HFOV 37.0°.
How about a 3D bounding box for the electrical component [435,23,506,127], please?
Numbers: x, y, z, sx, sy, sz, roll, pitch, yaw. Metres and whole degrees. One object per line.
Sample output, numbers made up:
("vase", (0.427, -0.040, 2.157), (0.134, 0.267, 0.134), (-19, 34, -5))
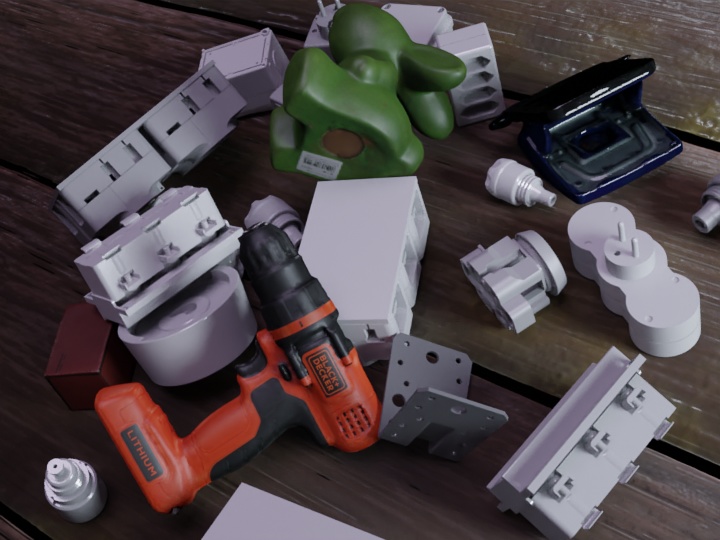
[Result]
("electrical component", (0.101, -0.193, 1.003), (0.047, 0.083, 0.075), (-15, 48, 7))

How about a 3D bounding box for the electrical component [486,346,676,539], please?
("electrical component", (0.151, 0.120, 0.723), (0.063, 0.078, 0.121), (42, 70, 9))

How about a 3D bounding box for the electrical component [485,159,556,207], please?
("electrical component", (0.139, -0.070, 0.917), (0.061, 0.035, 0.035), (29, 65, 33))

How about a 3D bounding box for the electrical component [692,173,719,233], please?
("electrical component", (0.289, -0.054, 0.845), (0.062, 0.043, 0.043), (-38, 49, -11))

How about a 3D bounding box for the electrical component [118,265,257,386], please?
("electrical component", (-0.136, 0.051, 0.884), (0.108, 0.060, 0.108), (-20, 26, 10))

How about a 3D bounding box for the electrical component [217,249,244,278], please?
("electrical component", (-0.135, -0.004, 0.956), (0.061, 0.035, 0.035), (-6, 49, 18))

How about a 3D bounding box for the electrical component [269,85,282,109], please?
("electrical component", (-0.042, -0.147, 1.029), (0.096, 0.061, 0.061), (29, 65, 36))

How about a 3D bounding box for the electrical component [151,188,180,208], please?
("electrical component", (-0.161, -0.041, 0.982), (0.045, 0.055, 0.045), (-10, 48, 11))

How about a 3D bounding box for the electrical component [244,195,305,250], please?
("electrical component", (-0.070, -0.036, 0.955), (0.043, 0.043, 0.062), (-39, 51, -15))

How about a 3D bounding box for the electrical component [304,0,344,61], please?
("electrical component", (-0.023, -0.244, 1.096), (0.066, 0.076, 0.047), (1, 51, 20))

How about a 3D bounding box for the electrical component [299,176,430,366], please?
("electrical component", (0.000, 0.000, 0.886), (0.089, 0.061, 0.150), (-2, 50, 18))

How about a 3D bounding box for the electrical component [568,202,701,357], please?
("electrical component", (0.205, -0.006, 0.811), (0.052, 0.073, 0.138), (-26, 47, -4))

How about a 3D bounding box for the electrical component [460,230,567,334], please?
("electrical component", (0.124, 0.005, 0.842), (0.057, 0.058, 0.078), (-32, 48, -6))

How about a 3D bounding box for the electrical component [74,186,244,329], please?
("electrical component", (-0.168, -0.015, 0.891), (0.121, 0.063, 0.079), (-38, 29, -27))

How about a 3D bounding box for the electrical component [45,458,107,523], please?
("electrical component", (-0.219, 0.163, 0.815), (0.040, 0.078, 0.040), (-2, 59, 3))

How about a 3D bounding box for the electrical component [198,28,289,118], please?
("electrical component", (-0.123, -0.194, 1.103), (0.096, 0.061, 0.061), (-14, 47, 18))

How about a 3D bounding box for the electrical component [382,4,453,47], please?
("electrical component", (0.041, -0.203, 1.051), (0.078, 0.057, 0.113), (11, 55, 27))

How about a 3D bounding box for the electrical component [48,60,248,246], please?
("electrical component", (-0.196, -0.103, 1.008), (0.186, 0.060, 0.105), (-44, 9, -19))

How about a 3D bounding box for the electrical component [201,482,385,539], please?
("electrical component", (-0.029, 0.219, 0.686), (0.186, 0.060, 0.105), (11, 54, 41))
